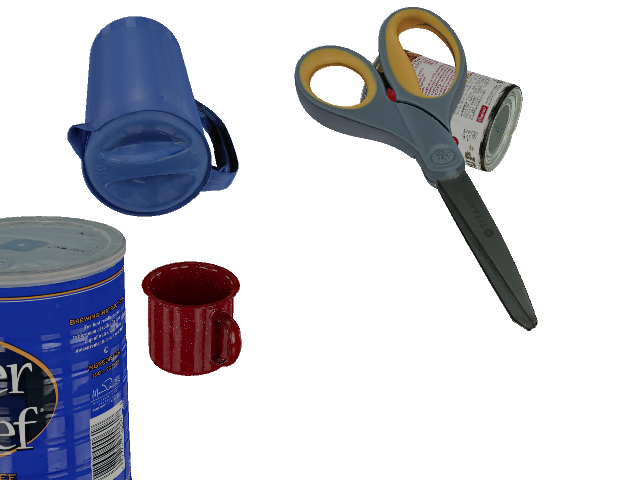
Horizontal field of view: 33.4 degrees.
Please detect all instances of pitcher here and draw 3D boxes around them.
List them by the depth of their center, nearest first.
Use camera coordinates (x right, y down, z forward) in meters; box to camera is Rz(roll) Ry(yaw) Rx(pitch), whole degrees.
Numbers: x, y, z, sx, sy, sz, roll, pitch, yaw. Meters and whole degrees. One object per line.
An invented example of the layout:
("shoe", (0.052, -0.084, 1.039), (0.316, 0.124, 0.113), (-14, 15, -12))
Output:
("pitcher", (-0.189, -0.144, 1.185), (0.145, 0.149, 0.243), (-21, 40, 5))

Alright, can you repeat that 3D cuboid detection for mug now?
("mug", (-0.117, 0.081, 1.026), (0.117, 0.081, 0.093), (25, 33, 37))

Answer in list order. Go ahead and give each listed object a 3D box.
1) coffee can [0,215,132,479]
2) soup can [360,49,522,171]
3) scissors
("coffee can", (-0.150, 0.067, 0.551), (0.103, 0.140, 0.103), (1, 16, 0))
("soup can", (0.089, -0.098, 0.791), (0.102, 0.068, 0.068), (22, 9, 23))
("scissors", (0.037, -0.038, 0.501), (0.096, 0.201, 0.016), (-6, -38, 4))
